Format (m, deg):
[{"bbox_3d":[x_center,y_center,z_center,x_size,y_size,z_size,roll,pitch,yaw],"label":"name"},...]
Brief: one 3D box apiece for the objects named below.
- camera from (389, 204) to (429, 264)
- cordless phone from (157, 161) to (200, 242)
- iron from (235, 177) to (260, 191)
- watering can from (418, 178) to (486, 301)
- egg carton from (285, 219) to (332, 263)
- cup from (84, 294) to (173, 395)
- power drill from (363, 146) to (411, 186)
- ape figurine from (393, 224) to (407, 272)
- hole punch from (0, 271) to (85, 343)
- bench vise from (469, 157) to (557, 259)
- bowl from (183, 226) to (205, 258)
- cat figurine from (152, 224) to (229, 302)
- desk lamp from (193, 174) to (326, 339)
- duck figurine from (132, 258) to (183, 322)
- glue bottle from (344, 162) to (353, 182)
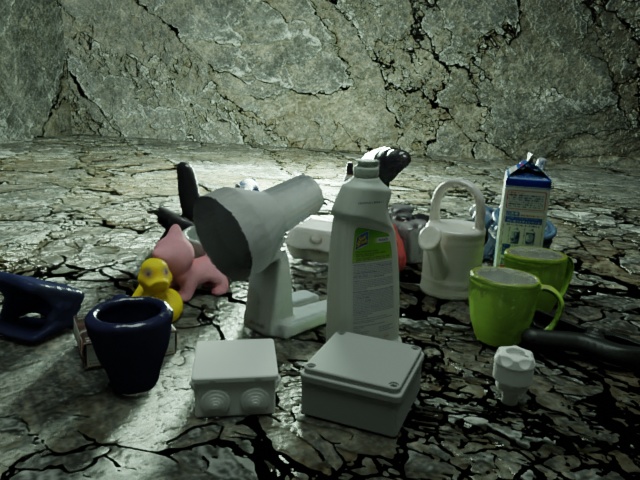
[{"bbox_3d":[0.187,-0.023,1.187,0.137,0.101,0.142,-8,19,-33],"label":"camera"},{"bbox_3d":[-0.269,-0.068,1.135,0.094,0.185,0.147,-10,19,-36],"label":"cordless phone"},{"bbox_3d":[-0.156,-0.072,1.244,0.118,0.141,0.258,3,16,3],"label":"iron"},{"bbox_3d":[0.222,-0.004,0.949,0.100,0.194,0.173,7,16,16],"label":"watering can"},{"bbox_3d":[0.010,0.004,1.127,0.150,0.069,0.107,9,17,22],"label":"egg carton"},{"bbox_3d":[-0.215,0.117,0.646,0.092,0.095,0.117,-7,18,-29],"label":"cup"},{"bbox_3d":[0.144,-0.111,1.298,0.076,0.208,0.229,-3,16,-16],"label":"power drill"},{"bbox_3d":[0.128,0.012,1.073,0.078,0.092,0.076,-6,17,-25],"label":"ape figurine"},{"bbox_3d":[-0.387,0.077,0.777,0.108,0.091,0.101,9,17,23],"label":"hole punch"},{"bbox_3d":[0.363,-0.057,1.109,0.122,0.220,0.206,-13,22,-43],"label":"bench vise"},{"bbox_3d":[-0.167,0.019,1.041,0.167,0.075,0.167,2,16,0],"label":"bowl"},{"bbox_3d":[-0.210,0.033,0.907,0.128,0.118,0.067,-10,20,-37],"label":"cat figurine"},{"bbox_3d":[-0.066,0.021,0.790,0.204,0.213,0.117,-13,22,-43],"label":"desk lamp"},{"bbox_3d":[-0.242,0.067,0.838,0.078,0.086,0.104,-6,18,-27],"label":"duck figurine"},{"bbox_3d":[0.063,-0.085,1.261,0.037,0.173,0.077,-8,19,-32],"label":"glue bottle"}]
